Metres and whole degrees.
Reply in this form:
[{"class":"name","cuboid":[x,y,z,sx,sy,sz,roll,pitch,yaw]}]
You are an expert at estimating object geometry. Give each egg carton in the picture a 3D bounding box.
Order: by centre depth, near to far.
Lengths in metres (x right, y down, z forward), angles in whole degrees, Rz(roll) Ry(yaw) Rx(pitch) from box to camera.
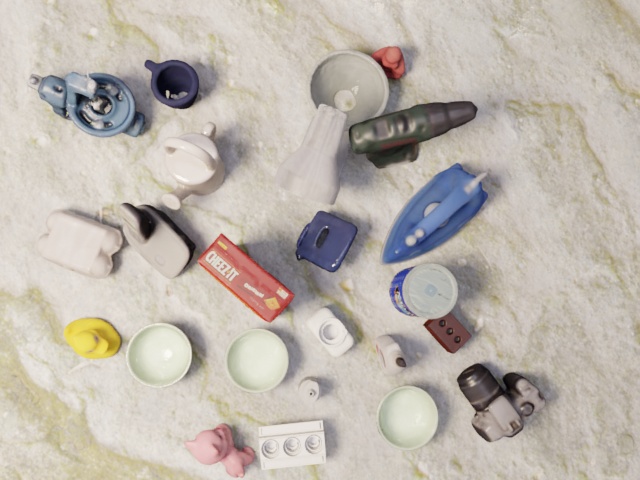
[{"class":"egg carton","cuboid":[-0.461,0.009,1.101,0.150,0.069,0.107,20,83,-2]}]

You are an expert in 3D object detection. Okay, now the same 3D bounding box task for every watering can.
[{"class":"watering can","cuboid":[-0.238,-0.141,1.070,0.101,0.194,0.173,2,84,-4]}]

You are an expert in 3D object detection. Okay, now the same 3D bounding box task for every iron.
[{"class":"iron","cuboid":[0.223,-0.043,1.121,0.258,0.141,0.118,-43,88,-7]}]

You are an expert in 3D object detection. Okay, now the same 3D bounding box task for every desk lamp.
[{"class":"desk lamp","cuboid":[-0.004,-0.158,1.080,0.118,0.213,0.203,20,83,-2]}]

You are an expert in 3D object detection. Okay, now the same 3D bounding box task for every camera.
[{"class":"camera","cuboid":[0.345,0.303,1.116,0.143,0.100,0.137,-36,88,-7]}]

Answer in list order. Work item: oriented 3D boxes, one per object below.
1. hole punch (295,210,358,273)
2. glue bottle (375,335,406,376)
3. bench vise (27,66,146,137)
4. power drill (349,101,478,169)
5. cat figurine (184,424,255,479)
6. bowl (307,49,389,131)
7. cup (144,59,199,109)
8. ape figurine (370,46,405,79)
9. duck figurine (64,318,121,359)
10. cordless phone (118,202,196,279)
[{"class":"hole punch","cuboid":[0.010,0.004,1.126,0.101,0.091,0.109,28,83,-1]},{"class":"glue bottle","cuboid":[0.138,0.221,1.073,0.037,0.173,0.078,-18,86,-5]},{"class":"bench vise","cuboid":[-0.445,-0.256,1.053,0.207,0.219,0.121,2,84,-4]},{"class":"power drill","cuboid":[0.164,-0.203,1.099,0.229,0.208,0.076,-13,85,-5]},{"class":"cat figurine","cuboid":[-0.185,0.394,1.059,0.128,0.117,0.067,41,83,1]},{"class":"bowl","cuboid":[0.054,-0.295,1.168,0.167,0.074,0.167,0,84,-4]},{"class":"cup","cuboid":[-0.291,-0.304,1.133,0.118,0.095,0.092,36,83,0]},{"class":"ape figurine","cuboid":[0.142,-0.368,1.173,0.078,0.092,0.076,36,83,0]},{"class":"duck figurine","cuboid":[-0.436,0.188,1.077,0.104,0.086,0.077,24,83,-1]},{"class":"cordless phone","cuboid":[-0.308,-0.003,1.056,0.147,0.185,0.094,41,83,1]}]
